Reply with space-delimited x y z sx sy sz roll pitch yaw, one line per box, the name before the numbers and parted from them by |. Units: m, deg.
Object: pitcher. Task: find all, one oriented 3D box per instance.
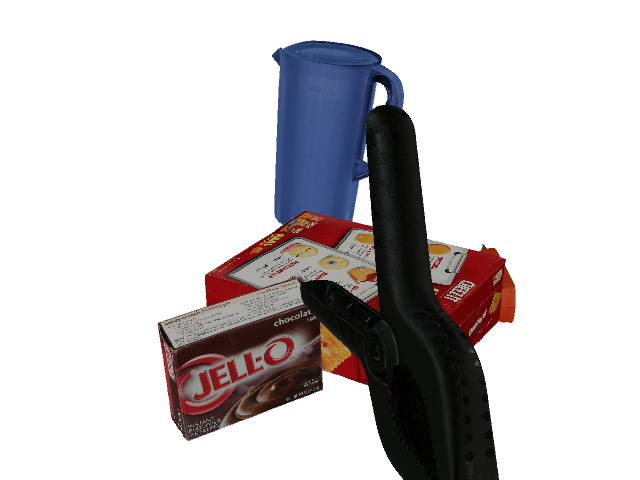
pitcher | 0.011 -0.133 1.405 0.144 0.243 0.149 -2 24 -19

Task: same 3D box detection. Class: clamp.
clamp | 0.044 0.046 0.548 0.036 0.165 0.210 -6 47 -21

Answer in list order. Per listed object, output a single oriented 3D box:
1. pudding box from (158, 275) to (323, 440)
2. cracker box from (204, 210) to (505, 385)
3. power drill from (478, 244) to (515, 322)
pudding box | -0.055 0.083 0.762 0.113 0.090 0.039 -20 43 -21
cracker box | 0.032 0.051 0.940 0.214 0.072 0.163 14 29 29
power drill | 0.118 0.062 1.194 0.187 0.057 0.184 -3 28 -3
